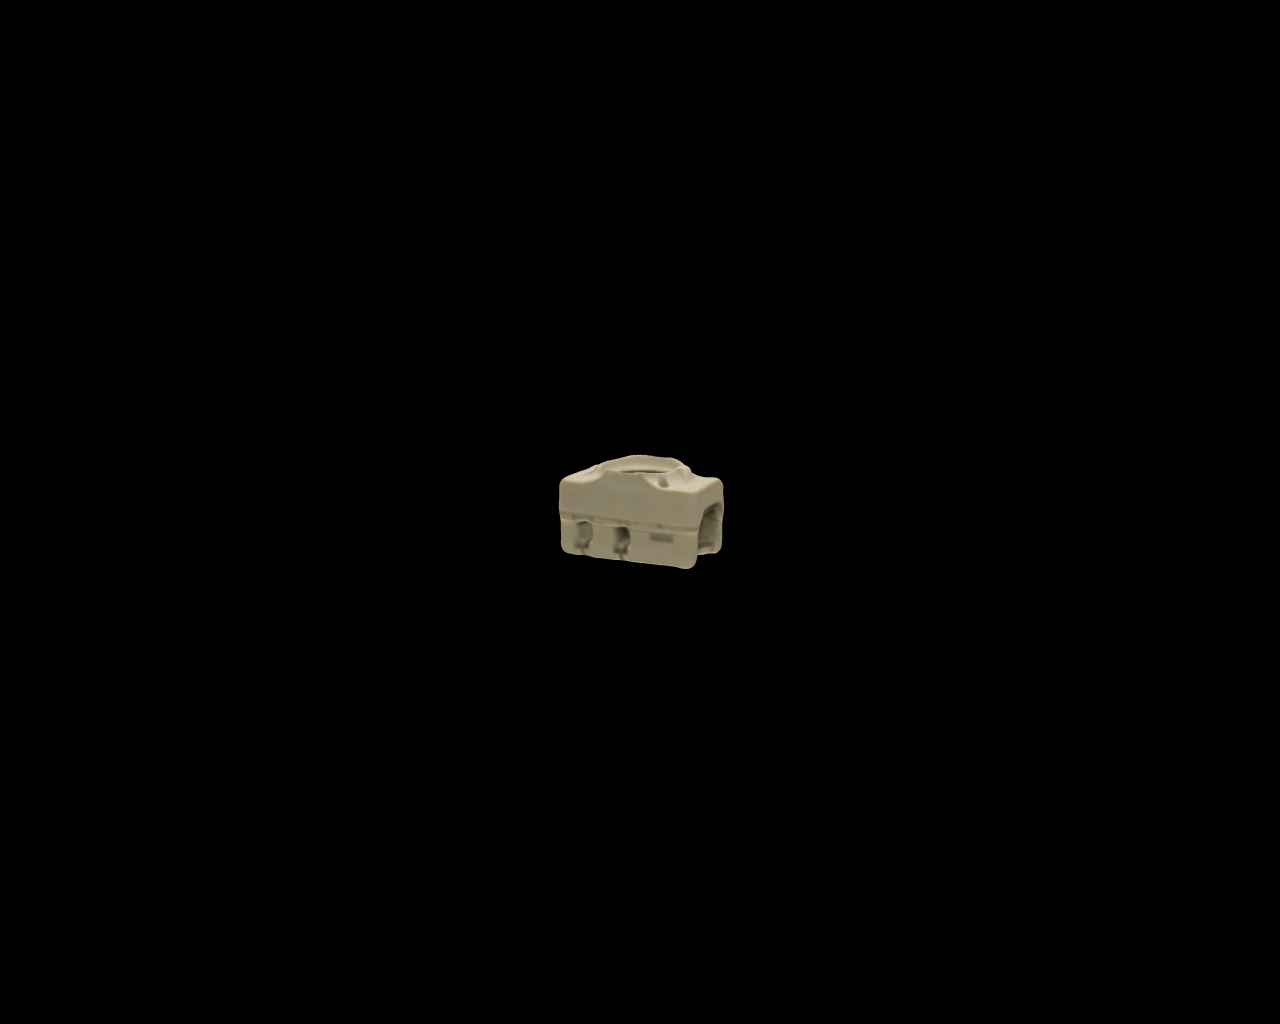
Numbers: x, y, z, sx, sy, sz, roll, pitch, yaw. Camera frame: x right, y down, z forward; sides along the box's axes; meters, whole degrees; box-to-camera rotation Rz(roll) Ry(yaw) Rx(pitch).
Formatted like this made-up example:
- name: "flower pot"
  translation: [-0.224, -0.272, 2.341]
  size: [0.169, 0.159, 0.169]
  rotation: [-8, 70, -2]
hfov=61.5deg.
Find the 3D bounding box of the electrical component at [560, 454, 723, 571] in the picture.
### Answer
- name: "electrical component"
  translation: [0.001, -0.003, 0.650]
  size: [0.089, 0.055, 0.050]
  rotation: [7, 16, 26]
